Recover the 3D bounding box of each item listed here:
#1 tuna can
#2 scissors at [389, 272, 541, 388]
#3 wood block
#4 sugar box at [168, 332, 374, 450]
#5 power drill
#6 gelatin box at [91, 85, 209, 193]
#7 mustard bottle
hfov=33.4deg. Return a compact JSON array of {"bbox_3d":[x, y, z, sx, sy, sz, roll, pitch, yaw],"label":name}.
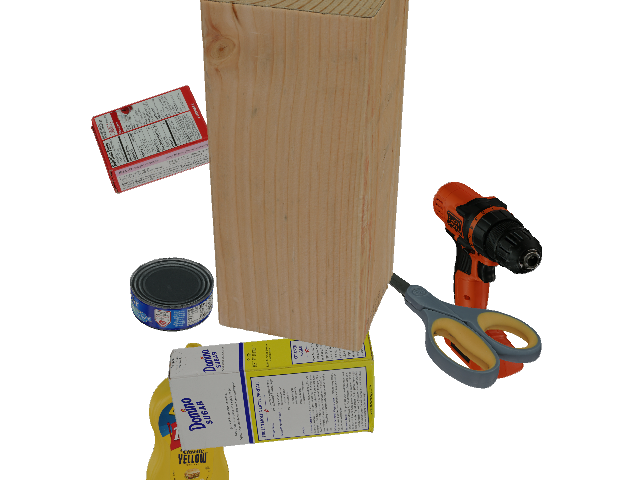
[{"bbox_3d":[-0.153,0.055,1.102,0.086,0.034,0.086,4,34,-3],"label":"tuna can"},{"bbox_3d":[0.096,0.047,0.826,0.096,0.016,0.202,-4,31,-19],"label":"scissors"},{"bbox_3d":[-0.006,-0.050,0.604,0.091,0.206,0.090,10,35,14],"label":"wood block"},{"bbox_3d":[-0.041,0.133,0.943,0.176,0.093,0.048,-3,36,0],"label":"sugar box"},{"bbox_3d":[0.176,0.047,1.116,0.057,0.188,0.184,-10,25,-15],"label":"power drill"},{"bbox_3d":[-0.137,-0.083,0.877,0.089,0.073,0.030,-20,-42,-8],"label":"gelatin box"},{"bbox_3d":[-0.151,0.212,1.244,0.096,0.192,0.058,0,15,-16],"label":"mustard bottle"}]
